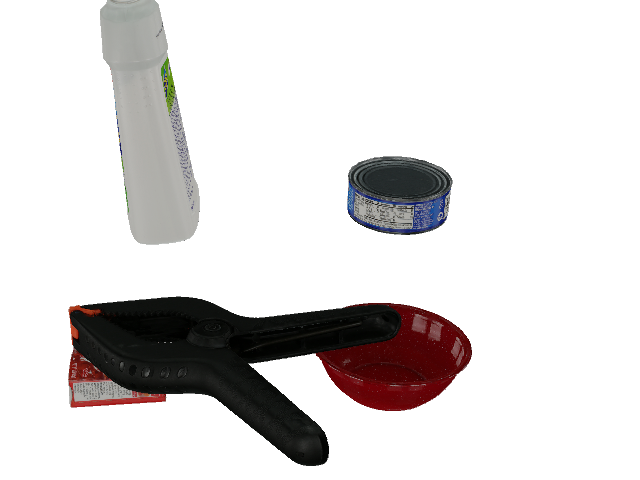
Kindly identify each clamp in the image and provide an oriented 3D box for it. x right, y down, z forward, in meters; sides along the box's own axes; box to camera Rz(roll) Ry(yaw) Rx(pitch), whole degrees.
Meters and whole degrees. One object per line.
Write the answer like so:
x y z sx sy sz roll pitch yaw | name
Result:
-0.058 0.067 0.673 0.210 0.036 0.164 12 26 23 | clamp

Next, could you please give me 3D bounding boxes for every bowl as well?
0.069 0.124 1.074 0.162 0.055 0.162 2 25 -1 | bowl

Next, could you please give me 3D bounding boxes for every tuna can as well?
0.065 -0.038 0.883 0.086 0.034 0.086 2 28 -1 | tuna can

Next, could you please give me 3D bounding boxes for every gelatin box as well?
-0.160 0.093 0.843 0.073 0.030 0.089 -2 29 -8 | gelatin box

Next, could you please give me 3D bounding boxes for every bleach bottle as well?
-0.155 -0.122 0.952 0.068 0.251 0.102 -6 37 -3 | bleach bottle
